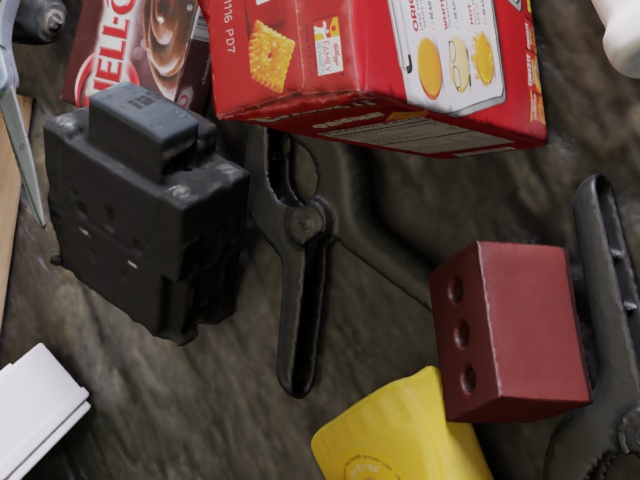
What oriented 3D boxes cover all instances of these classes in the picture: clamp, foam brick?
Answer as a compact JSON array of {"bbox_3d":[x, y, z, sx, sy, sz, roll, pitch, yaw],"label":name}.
[{"bbox_3d":[-0.004,0.001,0.595,0.120,0.039,0.171,-35,69,19],"label":"clamp"},{"bbox_3d":[0.154,0.081,0.502,0.165,0.036,0.210,37,112,35],"label":"clamp"},{"bbox_3d":[0.089,0.046,0.512,0.053,0.051,0.078,137,132,-59],"label":"foam brick"}]

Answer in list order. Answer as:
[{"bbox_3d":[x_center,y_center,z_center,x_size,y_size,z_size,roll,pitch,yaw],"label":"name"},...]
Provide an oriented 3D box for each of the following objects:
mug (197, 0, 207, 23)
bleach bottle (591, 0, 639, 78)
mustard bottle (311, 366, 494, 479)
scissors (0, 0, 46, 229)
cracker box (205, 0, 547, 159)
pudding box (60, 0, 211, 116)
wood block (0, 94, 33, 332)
[{"bbox_3d":[-0.010,-0.152,0.577,0.082,0.093,0.117,-6,56,35],"label":"mug"},{"bbox_3d":[0.132,-0.209,0.503,0.103,0.068,0.251,-31,73,26],"label":"bleach bottle"},{"bbox_3d":[0.069,0.166,0.535,0.096,0.058,0.192,-44,70,46],"label":"mustard bottle"},{"bbox_3d":[-0.208,-0.101,0.648,0.096,0.016,0.202,-8,83,28],"label":"scissors"},{"bbox_3d":[0.029,-0.125,0.473,0.072,0.213,0.164,-8,86,29],"label":"cracker box"},{"bbox_3d":[-0.105,-0.124,0.652,0.090,0.039,0.113,23,102,28],"label":"pudding box"},{"bbox_3d":[-0.268,-0.004,0.718,0.091,0.090,0.206,12,95,29],"label":"wood block"}]
